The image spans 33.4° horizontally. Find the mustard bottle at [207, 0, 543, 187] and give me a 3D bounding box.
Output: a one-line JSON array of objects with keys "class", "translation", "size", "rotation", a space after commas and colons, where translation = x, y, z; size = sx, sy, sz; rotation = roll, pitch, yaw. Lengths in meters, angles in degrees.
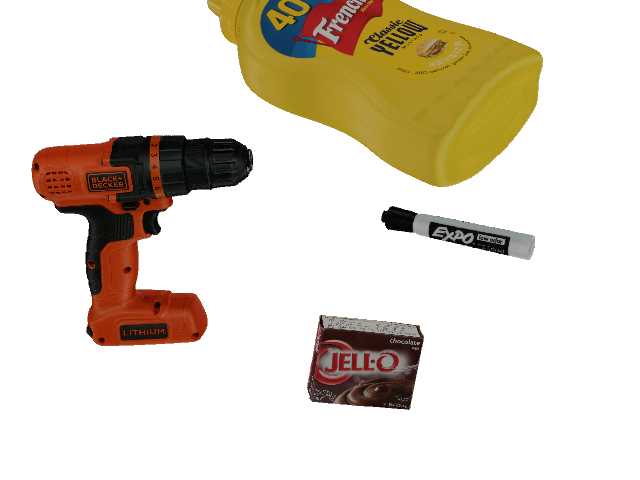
[{"class": "mustard bottle", "translation": [0.014, -0.099, 0.570], "size": [0.192, 0.058, 0.096], "rotation": [29, 53, 28]}]

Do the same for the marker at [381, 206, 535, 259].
[{"class": "marker", "translation": [0.103, -0.007, 0.817], "size": [0.121, 0.020, 0.020], "rotation": [13, 5, 25]}]

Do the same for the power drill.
[{"class": "power drill", "translation": [-0.144, -0.002, 0.924], "size": [0.184, 0.188, 0.057], "rotation": [-2, 26, 3]}]

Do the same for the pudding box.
[{"class": "pudding box", "translation": [0.048, 0.131, 1.148], "size": [0.113, 0.090, 0.039], "rotation": [5, 24, -9]}]
